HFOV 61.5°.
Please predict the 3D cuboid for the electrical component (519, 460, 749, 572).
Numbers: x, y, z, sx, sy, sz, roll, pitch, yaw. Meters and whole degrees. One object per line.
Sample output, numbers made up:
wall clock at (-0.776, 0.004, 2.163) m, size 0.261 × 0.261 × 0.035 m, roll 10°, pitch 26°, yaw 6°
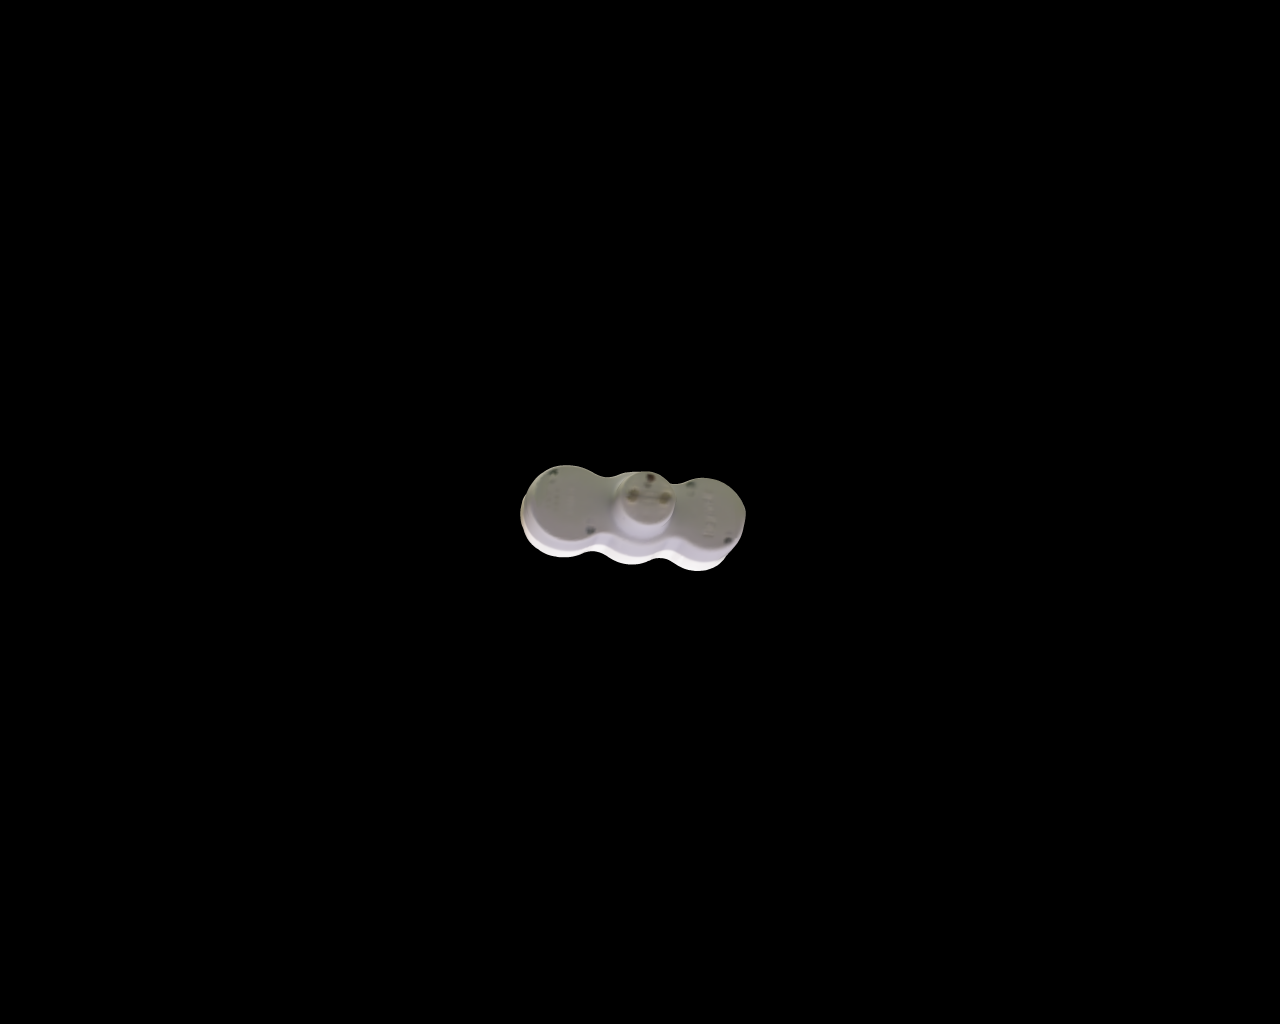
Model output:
electrical component at (0.001, -0.003, 0.650) m, size 0.138 × 0.052 × 0.073 m, roll 6°, pitch -23°, yaw -14°
